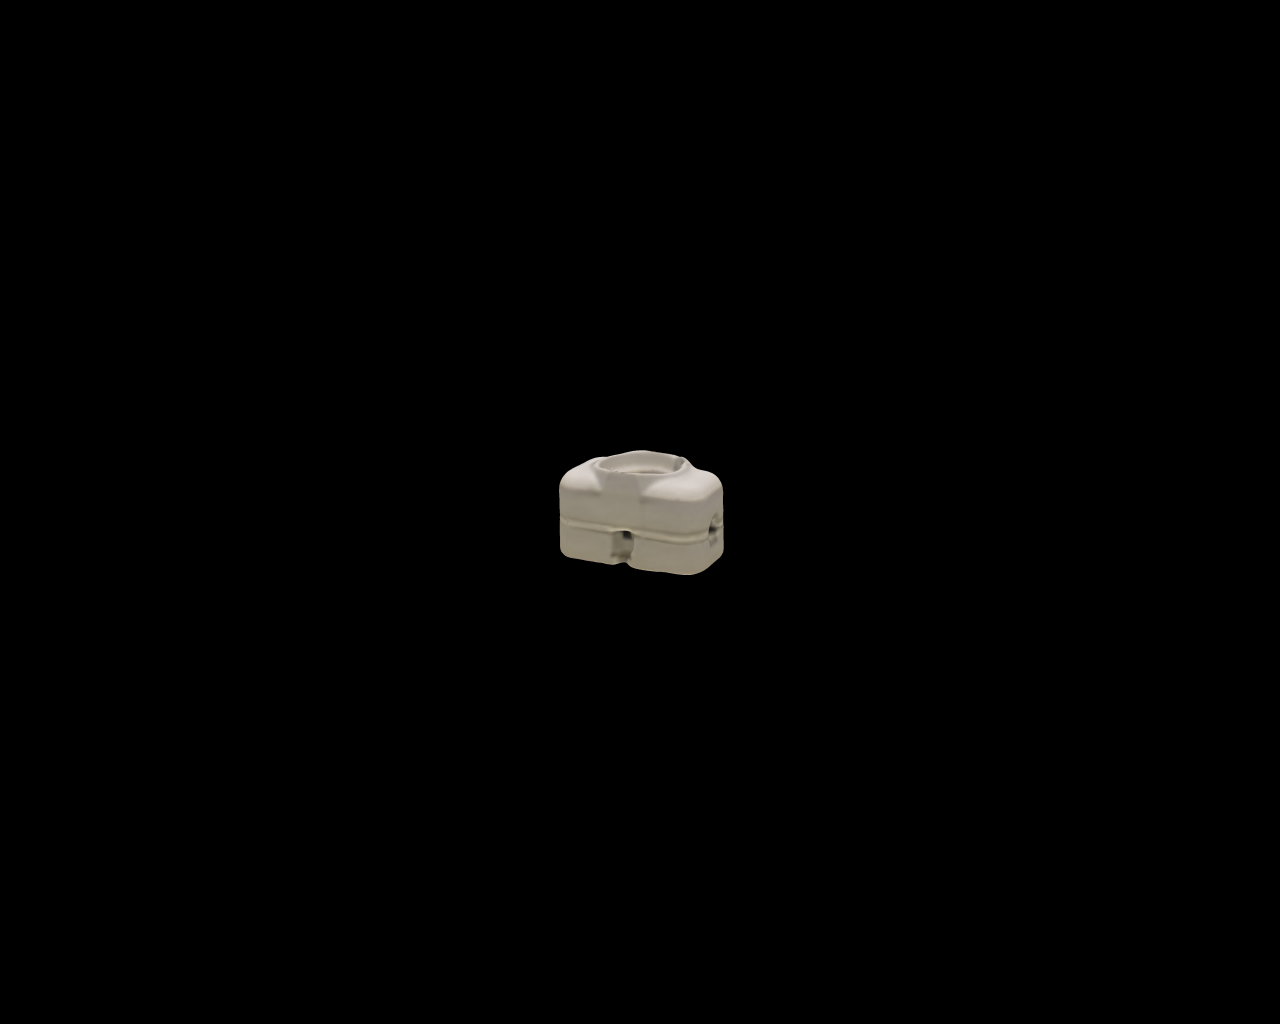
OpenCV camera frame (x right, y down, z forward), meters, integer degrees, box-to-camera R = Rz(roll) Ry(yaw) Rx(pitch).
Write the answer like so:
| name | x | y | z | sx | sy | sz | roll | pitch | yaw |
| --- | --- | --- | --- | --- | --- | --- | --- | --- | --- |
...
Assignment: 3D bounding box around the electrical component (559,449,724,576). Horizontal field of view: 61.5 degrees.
| name | x | y | z | sx | sy | sz | roll | pitch | yaw |
| --- | --- | --- | --- | --- | --- | --- | --- | --- | --- |
| electrical component | 0.001 | -0.003 | 0.650 | 0.095 | 0.059 | 0.054 | 8 | 20 | 24 |
